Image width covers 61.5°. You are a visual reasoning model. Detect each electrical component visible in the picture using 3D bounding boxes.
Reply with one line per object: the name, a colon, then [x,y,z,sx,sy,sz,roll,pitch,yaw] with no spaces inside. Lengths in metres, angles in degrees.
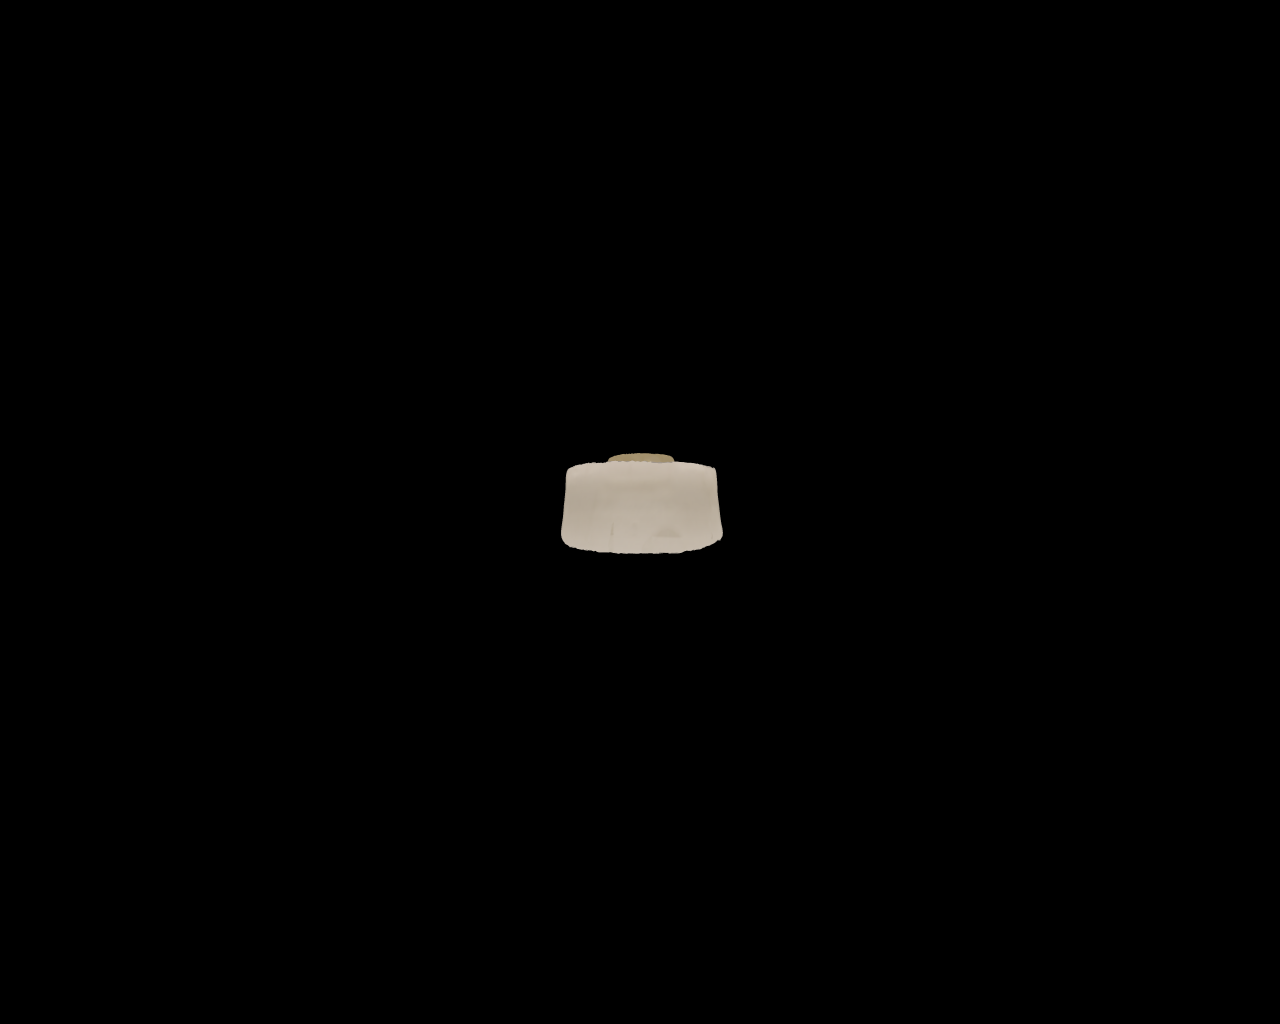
electrical component: [0.001,-0.003,0.650,0.099,0.064,0.099,0,-3,0]
